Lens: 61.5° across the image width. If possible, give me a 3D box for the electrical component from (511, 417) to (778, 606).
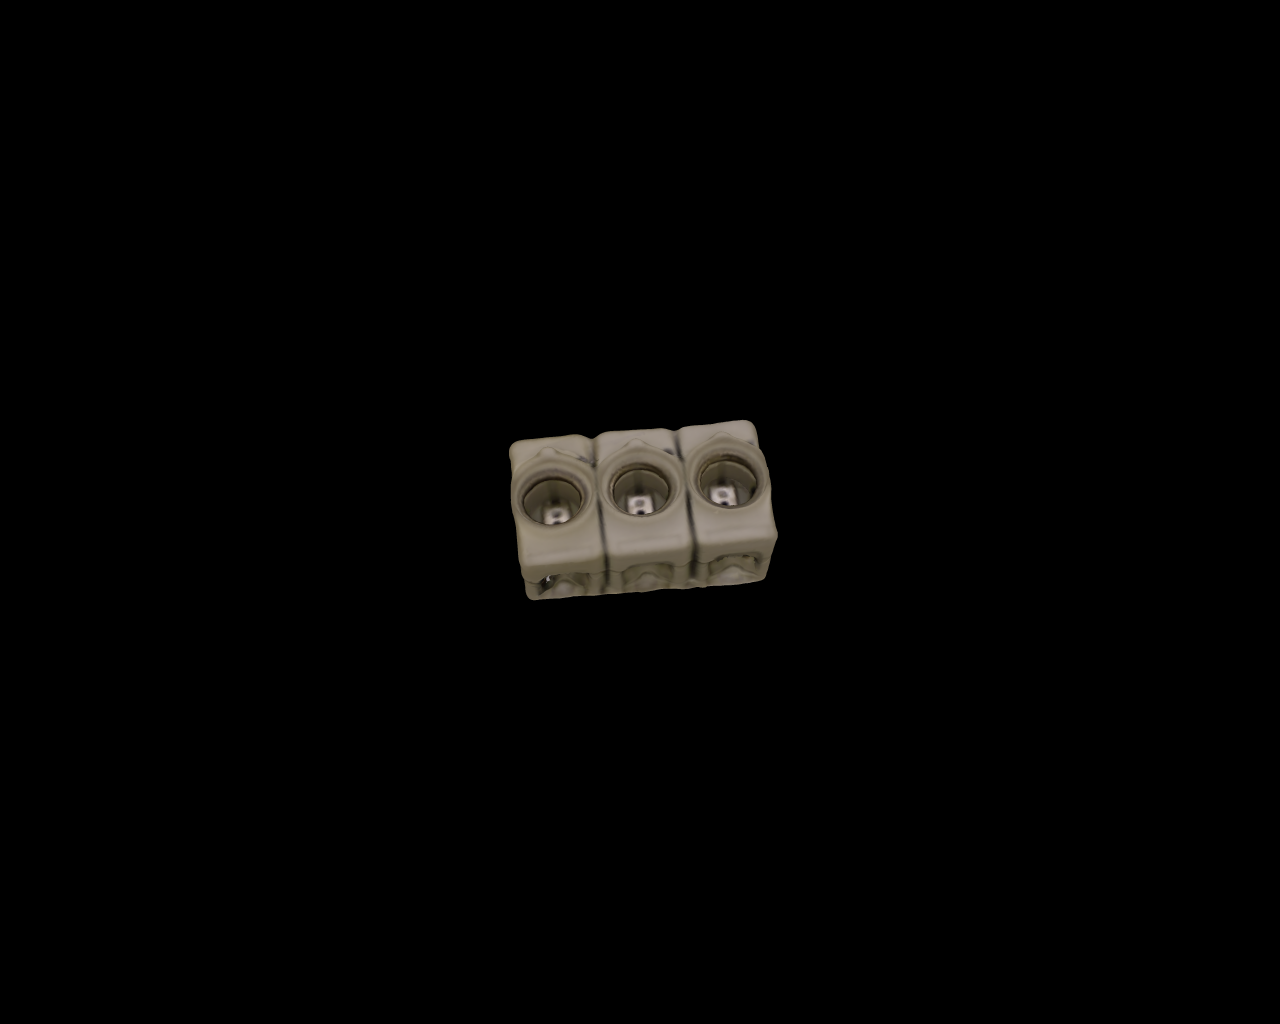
[{"bbox_3d":[0.001,-0.003,0.650,0.150,0.089,0.061,-5,-31,-3],"label":"electrical component"}]
